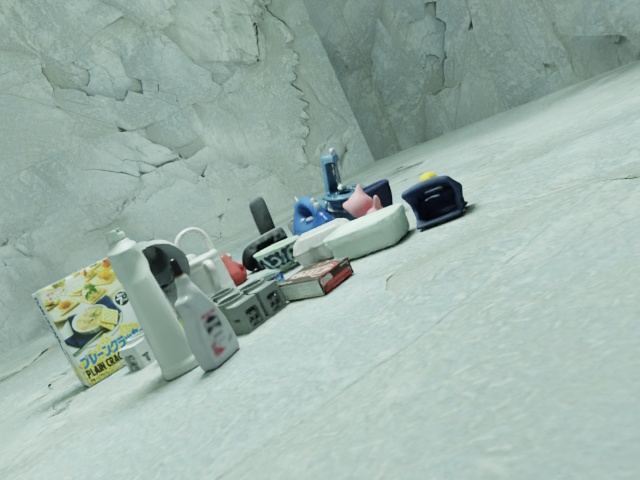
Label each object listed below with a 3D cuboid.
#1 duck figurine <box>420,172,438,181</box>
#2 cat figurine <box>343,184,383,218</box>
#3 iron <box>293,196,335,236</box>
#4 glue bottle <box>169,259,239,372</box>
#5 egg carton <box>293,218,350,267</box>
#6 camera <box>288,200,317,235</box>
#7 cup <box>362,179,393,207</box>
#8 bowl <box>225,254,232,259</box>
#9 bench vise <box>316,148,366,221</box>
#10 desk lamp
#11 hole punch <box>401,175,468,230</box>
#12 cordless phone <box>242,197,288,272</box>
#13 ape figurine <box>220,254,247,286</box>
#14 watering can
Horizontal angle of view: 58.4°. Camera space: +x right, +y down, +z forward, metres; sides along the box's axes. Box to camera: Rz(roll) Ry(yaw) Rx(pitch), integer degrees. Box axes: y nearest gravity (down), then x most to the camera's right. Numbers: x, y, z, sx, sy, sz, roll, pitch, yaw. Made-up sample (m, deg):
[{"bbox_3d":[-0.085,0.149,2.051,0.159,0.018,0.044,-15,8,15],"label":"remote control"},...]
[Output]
[{"bbox_3d":[0.247,-0.107,1.237,0.077,0.086,0.105,-21,9,28],"label":"duck figurine"},{"bbox_3d":[0.109,-0.073,1.327,0.067,0.118,0.127,-29,9,-23],"label":"cat figurine"},{"bbox_3d":[-0.011,-0.057,1.509,0.119,0.141,0.258,-28,8,-14],"label":"iron"},{"bbox_3d":[-0.186,0.107,0.867,0.037,0.173,0.078,-21,9,27],"label":"glue bottle"},{"bbox_3d":[0.012,0.005,1.299,0.150,0.069,0.107,-24,8,9],"label":"egg carton"},{"bbox_3d":[-0.011,-0.068,1.734,0.136,0.101,0.143,-21,9,31],"label":"camera"},{"bbox_3d":[0.139,-0.092,1.439,0.092,0.095,0.117,-29,9,-25],"label":"cup"},{"bbox_3d":[-0.314,0.107,1.627,0.167,0.075,0.167,-25,8,4],"label":"bowl"},{"bbox_3d":[0.032,-0.136,1.603,0.207,0.220,0.122,-21,9,31],"label":"bench vise"},{"bbox_3d":[-0.336,0.099,1.236,0.118,0.213,0.202,-29,9,-21],"label":"desk lamp"},{"bbox_3d":[0.224,-0.082,1.126,0.108,0.091,0.101,-21,9,27],"label":"hole punch"},{"bbox_3d":[-0.175,-0.018,1.604,0.148,0.185,0.094,-32,11,-39],"label":"cordless phone"},{"bbox_3d":[-0.239,0.078,1.515,0.078,0.092,0.076,-27,8,-9],"label":"ape figurine"},{"bbox_3d":[-0.295,0.064,1.413,0.172,0.194,0.101,-18,11,42],"label":"watering can"}]
